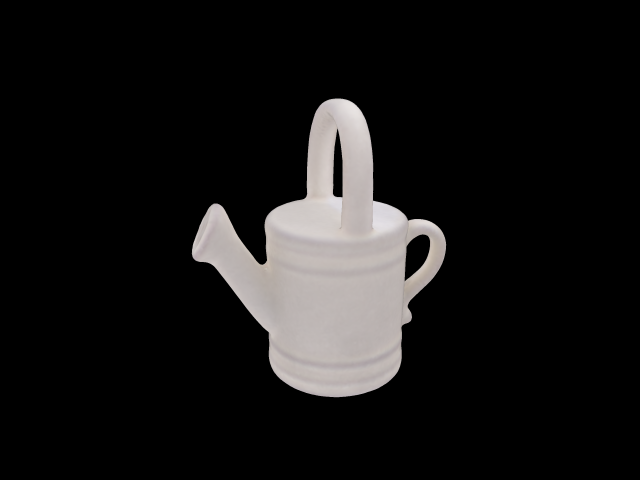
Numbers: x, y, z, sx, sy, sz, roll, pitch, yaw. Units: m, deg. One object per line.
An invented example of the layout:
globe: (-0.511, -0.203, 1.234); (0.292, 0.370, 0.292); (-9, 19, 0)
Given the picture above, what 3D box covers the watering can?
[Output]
watering can: (0.004, 0.002, 0.398); (0.173, 0.194, 0.100); (-14, 25, -34)
